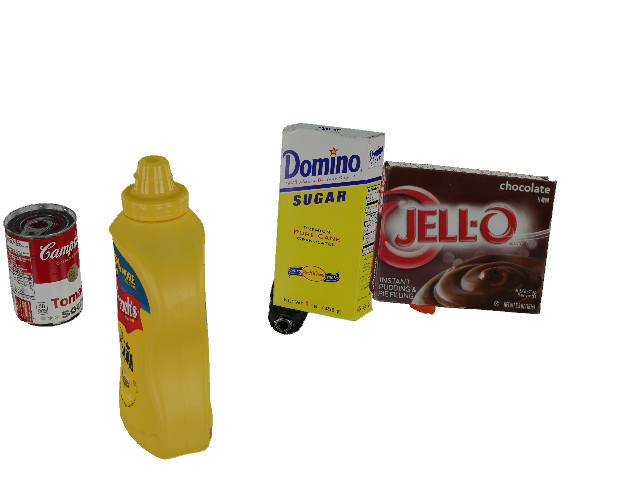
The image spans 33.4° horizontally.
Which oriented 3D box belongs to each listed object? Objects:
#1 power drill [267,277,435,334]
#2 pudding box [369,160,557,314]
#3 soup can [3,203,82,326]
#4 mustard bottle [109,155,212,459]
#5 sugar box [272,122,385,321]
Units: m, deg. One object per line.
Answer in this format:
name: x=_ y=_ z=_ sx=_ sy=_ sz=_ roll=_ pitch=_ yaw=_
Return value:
power drill: x=0.038 y=0.049 z=1.222 sx=0.188 sy=0.057 sz=0.184 roll=0 pitch=28 yaw=8
pudding box: x=0.093 y=-0.003 z=0.705 sx=0.113 sy=0.090 sz=0.039 roll=4 pitch=12 yaw=-2
soup can: x=-0.268 y=0.024 z=1.039 sx=0.068 sy=0.102 sz=0.068 roll=1 pitch=28 yaw=-1
mustard bottle: x=-0.103 y=0.038 z=0.688 sx=0.058 sy=0.192 sz=0.096 roll=-8 pitch=26 yaw=-21
sugar box: x=0.007 y=-0.019 z=1.015 sx=0.093 sy=0.176 sz=0.048 roll=9 pitch=16 yaw=25
